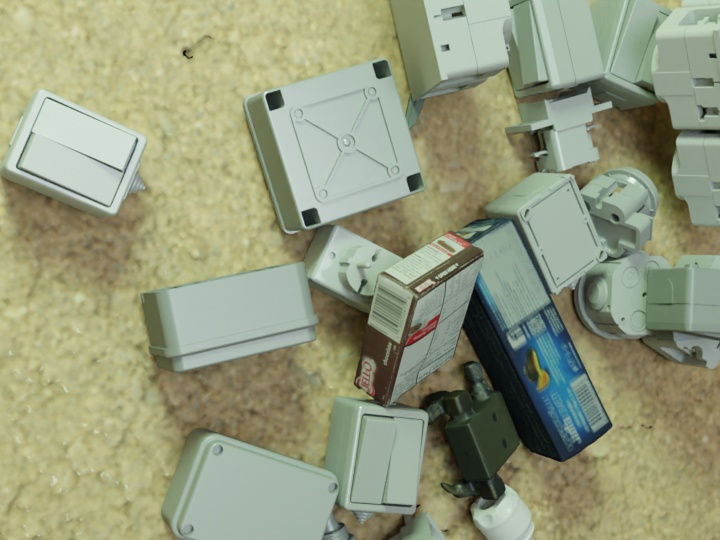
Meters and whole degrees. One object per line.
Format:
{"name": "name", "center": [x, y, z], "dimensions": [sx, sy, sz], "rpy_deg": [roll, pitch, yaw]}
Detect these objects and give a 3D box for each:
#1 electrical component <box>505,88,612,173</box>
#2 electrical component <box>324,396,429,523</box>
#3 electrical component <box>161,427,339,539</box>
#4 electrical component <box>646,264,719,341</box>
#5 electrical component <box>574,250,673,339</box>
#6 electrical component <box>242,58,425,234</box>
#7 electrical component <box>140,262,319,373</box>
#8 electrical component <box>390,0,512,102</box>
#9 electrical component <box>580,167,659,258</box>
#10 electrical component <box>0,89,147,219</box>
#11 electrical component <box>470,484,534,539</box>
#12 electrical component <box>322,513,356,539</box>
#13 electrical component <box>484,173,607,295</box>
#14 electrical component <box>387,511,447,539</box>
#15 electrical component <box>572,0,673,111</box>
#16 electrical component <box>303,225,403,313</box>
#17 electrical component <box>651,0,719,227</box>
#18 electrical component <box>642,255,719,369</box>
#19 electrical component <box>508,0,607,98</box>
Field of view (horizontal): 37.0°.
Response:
{"name": "electrical component", "center": [0.169, -0.115, 0.902], "dimensions": [0.081, 0.042, 0.063], "rpy_deg": [-18, 101, -20]}
{"name": "electrical component", "center": [0.011, 0.150, 0.832], "dimensions": [0.062, 0.061, 0.096], "rpy_deg": [9, 87, -22]}
{"name": "electrical component", "center": [-0.081, 0.170, 0.797], "dimensions": [0.113, 0.057, 0.078], "rpy_deg": [23, 83, -21]}
{"name": "electrical component", "center": [0.291, 0.030, 0.882], "dimensions": [0.096, 0.062, 0.061], "rpy_deg": [4, 87, -18]}
{"name": "electrical component", "center": [0.229, 0.021, 0.924], "dimensions": [0.080, 0.051, 0.080], "rpy_deg": [0, 91, -22]}
{"name": "electrical component", "center": [-0.019, -0.094, 0.818], "dimensions": [0.109, 0.056, 0.108], "rpy_deg": [-20, 98, -21]}
{"name": "electrical component", "center": [-0.095, 0.033, 0.778], "dimensions": [0.113, 0.078, 0.057], "rpy_deg": [-12, 93, -22]}
{"name": "electrical component", "center": [0.058, -0.231, 0.808], "dimensions": [0.060, 0.105, 0.186], "rpy_deg": [-13, 93, -8]}
{"name": "electrical component", "center": [0.216, -0.051, 0.909], "dimensions": [0.057, 0.078, 0.058], "rpy_deg": [-39, 138, -34]}
{"name": "electrical component", "center": [-0.192, -0.076, 0.745], "dimensions": [0.096, 0.061, 0.061], "rpy_deg": [24, 82, -21]}
{"name": "electrical component", "center": [0.123, 0.211, 0.889], "dimensions": [0.043, 0.043, 0.062], "rpy_deg": [-43, 107, -16]}
{"name": "electrical component", "center": [-0.020, 0.212, 0.835], "dimensions": [0.035, 0.035, 0.061], "rpy_deg": [-19, 96, -21]}
{"name": "electrical component", "center": [0.153, -0.026, 0.890], "dimensions": [0.062, 0.061, 0.096], "rpy_deg": [-34, 110, -20]}
{"name": "electrical component", "center": [0.060, 0.263, 0.852], "dimensions": [0.063, 0.078, 0.121], "rpy_deg": [-31, 103, 4]}
{"name": "electrical component", "center": [0.230, -0.192, 0.914], "dimensions": [0.062, 0.061, 0.096], "rpy_deg": [18, 84, -22]}
{"name": "electrical component", "center": [0.000, 0.000, 0.816], "dimensions": [0.066, 0.077, 0.047], "rpy_deg": [27, 81, -20]}
{"name": "electrical component", "center": [0.305, -0.140, 0.907], "dimensions": [0.105, 0.060, 0.186], "rpy_deg": [-47, 129, -36]}
{"name": "electrical component", "center": [0.295, 0.036, 0.948], "dimensions": [0.050, 0.056, 0.089], "rpy_deg": [32, 79, -20]}
{"name": "electrical component", "center": [0.151, -0.194, 0.882], "dimensions": [0.061, 0.062, 0.096], "rpy_deg": [-17, 97, -21]}
